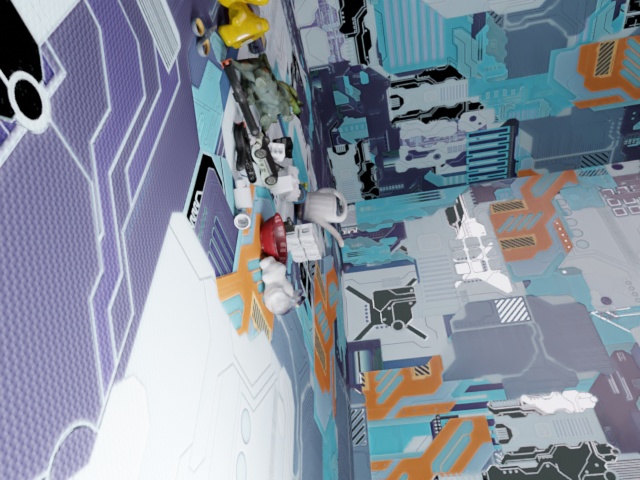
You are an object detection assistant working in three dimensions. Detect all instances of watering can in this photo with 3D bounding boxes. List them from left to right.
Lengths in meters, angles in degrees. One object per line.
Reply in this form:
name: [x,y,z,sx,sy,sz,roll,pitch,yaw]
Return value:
watering can: [0.007,-0.110,2.183,0.356,0.224,0.101,-89,-174,-46]

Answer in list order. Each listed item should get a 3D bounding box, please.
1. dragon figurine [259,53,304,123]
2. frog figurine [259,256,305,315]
dragon figurine: [-0.159,-0.593,1.947,0.420,0.122,0.238,-89,160,-56]
frog figurine: [-0.128,0.132,1.472,0.159,0.121,0.140,44,24,-7]
